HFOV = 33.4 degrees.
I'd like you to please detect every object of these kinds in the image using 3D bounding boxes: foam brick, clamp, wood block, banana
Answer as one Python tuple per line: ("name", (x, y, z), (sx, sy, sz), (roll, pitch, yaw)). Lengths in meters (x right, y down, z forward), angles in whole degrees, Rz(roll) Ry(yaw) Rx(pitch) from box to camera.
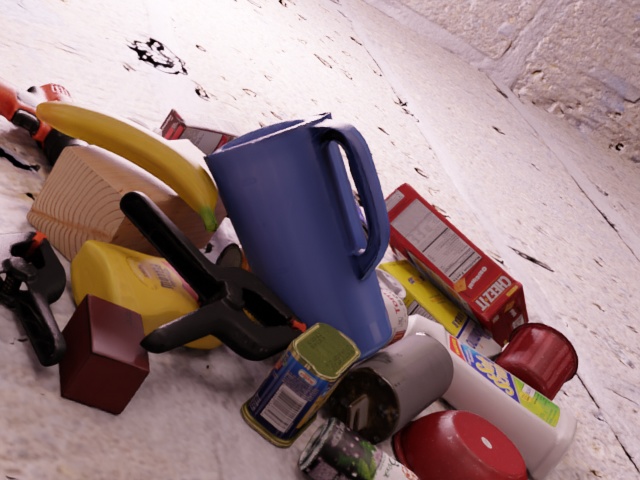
("foam brick", (-0.174, 0.091, 0.854), (0.053, 0.051, 0.078), (25, 23, -28))
("clamp", (-0.089, 0.061, 0.934), (0.209, 0.036, 0.164), (34, 32, -36))
("wood block", (-0.180, -0.037, 1.072), (0.091, 0.090, 0.205), (41, 22, 15))
("banana", (-0.169, -0.081, 1.001), (0.197, 0.037, 0.069), (32, 20, -6))
("clamp", (-0.259, 0.032, 0.869), (0.120, 0.039, 0.171), (33, 14, -23))

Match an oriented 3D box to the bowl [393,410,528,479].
("bowl", (0.154, 0.223, 1.072), (0.162, 0.055, 0.162), (30, 21, -13))

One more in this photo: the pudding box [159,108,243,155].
("pudding box", (-0.152, -0.103, 1.258), (0.113, 0.090, 0.039), (7, 37, -53))

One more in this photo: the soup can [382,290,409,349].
("soup can", (0.047, 0.090, 1.178), (0.068, 0.069, 0.102), (45, 22, 23))

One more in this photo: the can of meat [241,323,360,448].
("can of meat", (-0.015, 0.129, 0.973), (0.057, 0.084, 0.102), (39, 21, 9))

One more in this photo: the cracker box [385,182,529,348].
("cracker box", (0.175, 0.035, 1.408), (0.214, 0.072, 0.164), (44, -4, 24))

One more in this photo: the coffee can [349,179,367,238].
("coffee can", (0.002, -0.022, 1.302), (0.102, 0.103, 0.140), (26, 23, -24))

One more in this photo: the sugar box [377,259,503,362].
("sugar box", (0.143, 0.098, 1.340), (0.176, 0.048, 0.093), (41, 19, 18))

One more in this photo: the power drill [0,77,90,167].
("power drill", (-0.323, -0.130, 1.100), (0.187, 0.057, 0.185), (23, 20, -36))

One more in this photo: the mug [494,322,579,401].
("mug", (0.258, 0.171, 1.301), (0.093, 0.117, 0.081), (5, 32, 36))

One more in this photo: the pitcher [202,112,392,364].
("pitcher", (-0.007, 0.001, 1.046), (0.149, 0.145, 0.243), (-145, -146, -79))

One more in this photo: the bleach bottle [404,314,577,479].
("bleach bottle", (0.172, 0.164, 1.221), (0.251, 0.068, 0.102), (36, 20, 8))

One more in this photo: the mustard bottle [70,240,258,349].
("mustard bottle", (-0.131, 0.057, 0.986), (0.191, 0.058, 0.096), (16, 28, -43))
